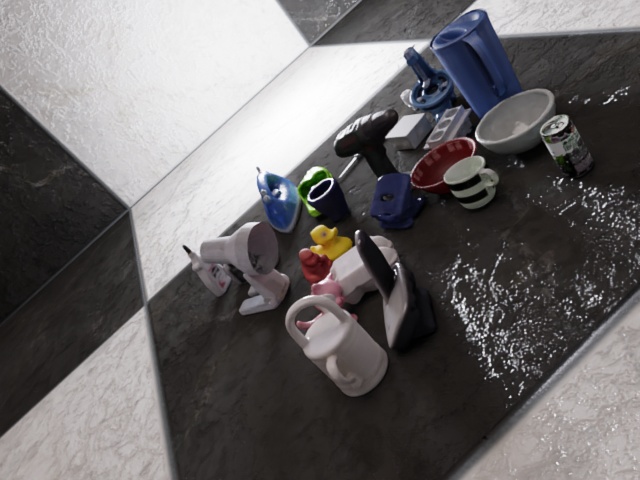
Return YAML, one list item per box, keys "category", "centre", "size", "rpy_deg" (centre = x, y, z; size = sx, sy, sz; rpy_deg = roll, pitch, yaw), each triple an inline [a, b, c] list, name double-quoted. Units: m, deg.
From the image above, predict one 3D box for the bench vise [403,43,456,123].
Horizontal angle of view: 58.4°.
- category: "bench vise"
  centre: [0.266, -0.409, 1.469]
  size: [0.121, 0.220, 0.207]
  rpy_deg: [-37, 27, 10]

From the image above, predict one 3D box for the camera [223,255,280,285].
- category: "camera"
  centre: [-0.187, 0.028, 1.545]
  size: [0.143, 0.101, 0.137]
  rpy_deg: [-27, 30, 27]

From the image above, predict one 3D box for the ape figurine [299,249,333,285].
- category: "ape figurine"
  centre: [-0.013, 0.057, 1.273]
  size: [0.078, 0.092, 0.076]
  rpy_deg: [-51, 28, -19]

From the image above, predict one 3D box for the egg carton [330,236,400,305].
- category: "egg carton"
  centre: [0.090, 0.058, 1.158]
  size: [0.150, 0.069, 0.107]
  rpy_deg: [-37, 26, 9]

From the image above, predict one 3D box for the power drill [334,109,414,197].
- category: "power drill"
  centre: [0.142, -0.202, 1.329]
  size: [0.228, 0.209, 0.076]
  rpy_deg: [-3, 45, 52]

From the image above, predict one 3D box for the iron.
- category: "iron"
  centre: [-0.136, -0.125, 1.663]
  size: [0.118, 0.142, 0.258]
  rpy_deg: [-36, 26, 10]

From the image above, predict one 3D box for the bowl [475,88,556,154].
- category: "bowl"
  centre: [0.407, -0.227, 1.163]
  size: [0.167, 0.075, 0.167]
  rpy_deg: [-32, 28, 19]

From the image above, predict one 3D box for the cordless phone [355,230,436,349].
- category: "cordless phone"
  centre: [0.108, 0.080, 0.968]
  size: [0.094, 0.185, 0.147]
  rpy_deg: [-33, 27, 17]

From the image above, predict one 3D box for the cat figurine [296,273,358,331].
- category: "cat figurine"
  centre: [0.007, 0.132, 1.101]
  size: [0.128, 0.118, 0.067]
  rpy_deg: [-48, 27, -13]

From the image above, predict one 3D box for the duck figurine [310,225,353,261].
- category: "duck figurine"
  centre: [0.012, 0.005, 1.327]
  size: [0.104, 0.086, 0.077]
  rpy_deg: [-22, 32, 33]

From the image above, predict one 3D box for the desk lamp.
- category: "desk lamp"
  centre: [-0.165, 0.065, 1.329]
  size: [0.202, 0.214, 0.118]
  rpy_deg: [-19, 34, 38]

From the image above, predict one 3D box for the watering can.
- category: "watering can"
  centre: [0.018, 0.161, 0.954]
  size: [0.101, 0.194, 0.172]
  rpy_deg: [-43, 26, -3]

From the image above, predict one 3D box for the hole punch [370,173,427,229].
- category: "hole punch"
  centre: [0.163, -0.085, 1.256]
  size: [0.108, 0.091, 0.101]
  rpy_deg: [1, 48, 54]

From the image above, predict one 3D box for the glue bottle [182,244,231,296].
- category: "glue bottle"
  centre: [-0.315, 0.074, 1.564]
  size: [0.037, 0.173, 0.078]
  rpy_deg: [-26, 30, 29]

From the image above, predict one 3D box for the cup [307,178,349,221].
- category: "cup"
  centre: [0.023, -0.097, 1.459]
  size: [0.092, 0.095, 0.117]
  rpy_deg: [-46, 26, -10]
